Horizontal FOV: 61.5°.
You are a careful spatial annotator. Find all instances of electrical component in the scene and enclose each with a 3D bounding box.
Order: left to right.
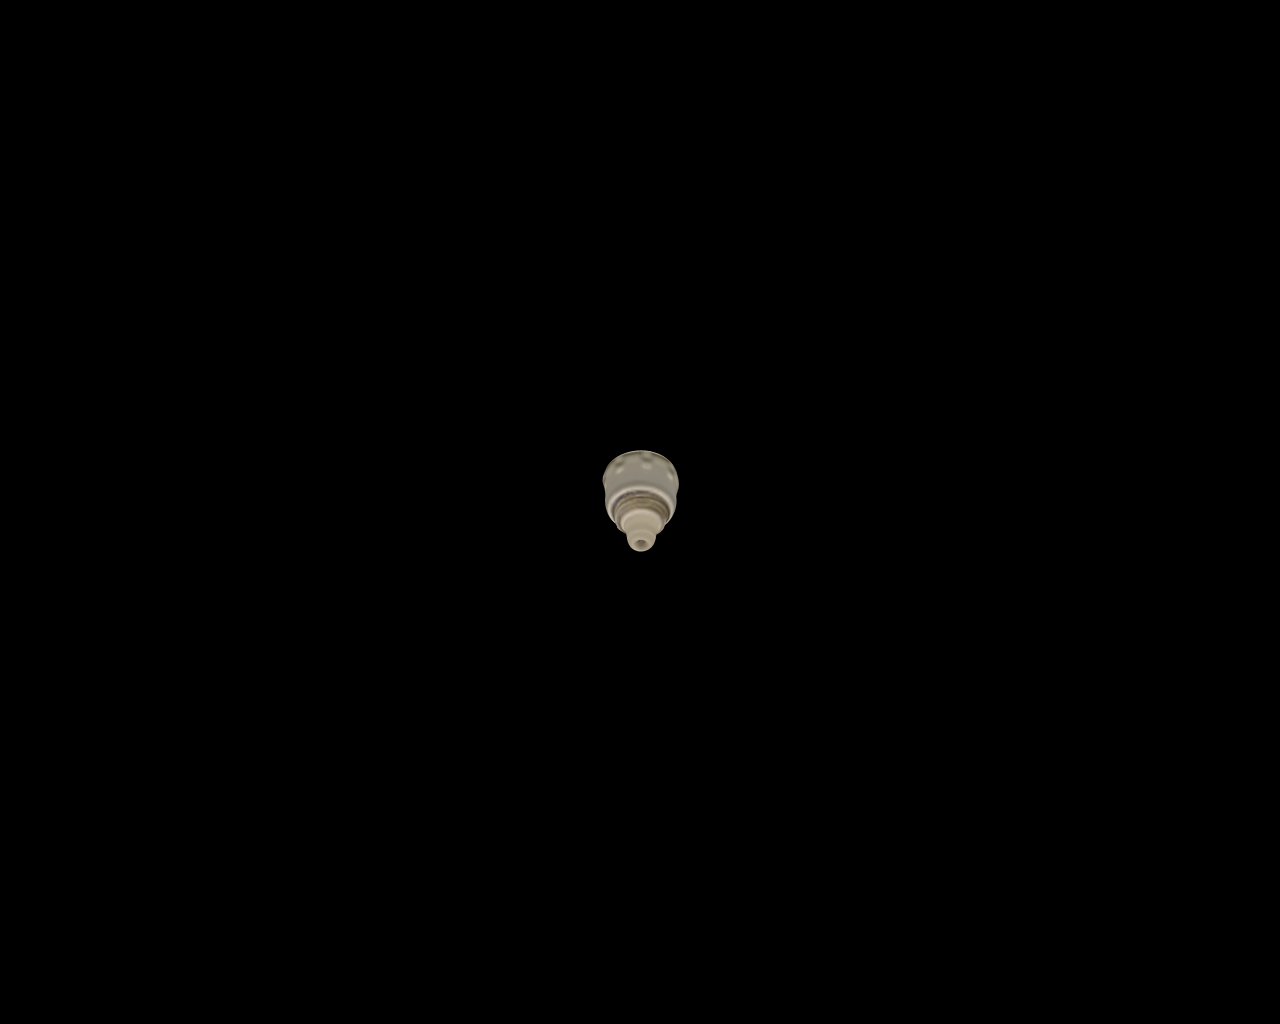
[{"bbox_3d":[0.001,-0.003,0.650,0.048,0.062,0.048,0,-43,0],"label":"electrical component"}]
